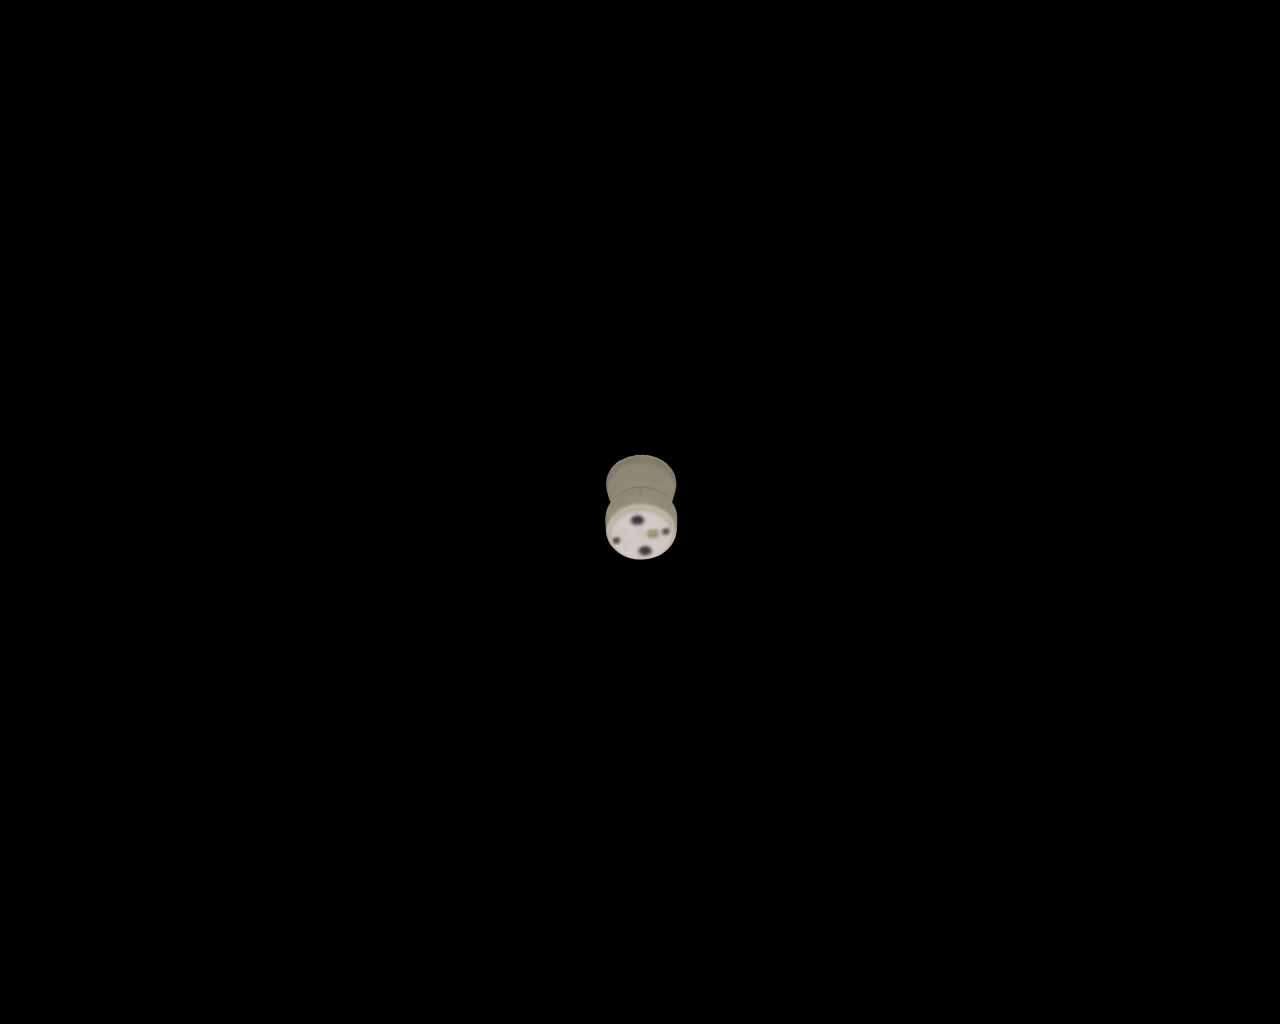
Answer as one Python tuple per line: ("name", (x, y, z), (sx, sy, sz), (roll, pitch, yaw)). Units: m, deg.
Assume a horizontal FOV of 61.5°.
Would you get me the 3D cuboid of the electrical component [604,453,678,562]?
("electrical component", (0.001, -0.003, 0.650), (0.045, 0.044, 0.055), (0, 36, 0))
